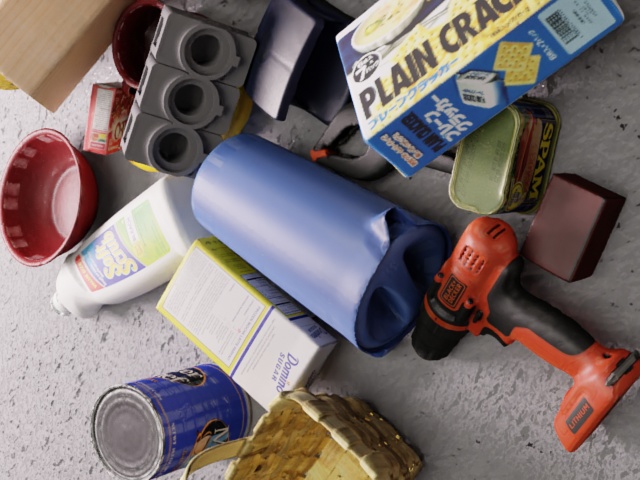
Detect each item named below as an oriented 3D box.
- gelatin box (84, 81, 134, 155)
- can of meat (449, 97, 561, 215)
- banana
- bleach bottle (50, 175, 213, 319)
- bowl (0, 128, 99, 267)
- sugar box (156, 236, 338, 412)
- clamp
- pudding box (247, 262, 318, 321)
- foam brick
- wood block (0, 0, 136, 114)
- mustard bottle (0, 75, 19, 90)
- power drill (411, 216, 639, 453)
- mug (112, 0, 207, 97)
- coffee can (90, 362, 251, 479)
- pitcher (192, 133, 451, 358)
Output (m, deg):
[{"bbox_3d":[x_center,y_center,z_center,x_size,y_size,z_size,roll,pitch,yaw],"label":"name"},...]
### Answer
[{"bbox_3d":[-0.228,-0.135,1.175,0.030,0.089,0.073,12,101,5],"label":"gelatin box"},{"bbox_3d":[0.158,-0.072,0.915,0.058,0.083,0.102,18,103,32],"label":"can of meat"},{"bbox_3d":[-0.134,-0.115,1.145,0.198,0.037,0.069,-33,57,30],"label":"banana"},{"bbox_3d":[-0.219,0.028,1.197,0.251,0.067,0.102,-34,73,34],"label":"bleach bottle"},{"bbox_3d":[-0.308,-0.047,1.247,0.162,0.055,0.162,-6,81,40],"label":"bowl"},{"bbox_3d":[-0.075,0.084,1.065,0.176,0.048,0.093,39,112,19],"label":"sugar box"},{"bbox_3d":[0.069,-0.093,1.003,0.172,0.039,0.120,-27,73,36],"label":"clamp"},{"bbox_3d":[-0.068,0.081,1.111,0.114,0.039,0.090,42,113,22],"label":"pudding box"},{"bbox_3d":[0.213,-0.011,0.901,0.051,0.052,0.078,29,108,29],"label":"foam brick"},{"bbox_3d":[-0.257,-0.245,1.111,0.090,0.091,0.206,38,88,5],"label":"wood block"},{"bbox_3d":[-0.306,-0.230,1.214,0.192,0.096,0.058,-19,79,31],"label":"mustard bottle"},{"bbox_3d":[0.169,0.092,0.916,0.188,0.057,0.185,41,143,17],"label":"power drill"},{"bbox_3d":[-0.165,-0.194,1.129,0.117,0.081,0.093,-49,67,27],"label":"mug"},{"bbox_3d":[-0.154,0.189,1.117,0.103,0.140,0.103,3,95,34],"label":"coffee can"},{"bbox_3d":[-0.007,0.001,1.019,0.243,0.144,0.149,32,99,32],"label":"pitcher"}]
